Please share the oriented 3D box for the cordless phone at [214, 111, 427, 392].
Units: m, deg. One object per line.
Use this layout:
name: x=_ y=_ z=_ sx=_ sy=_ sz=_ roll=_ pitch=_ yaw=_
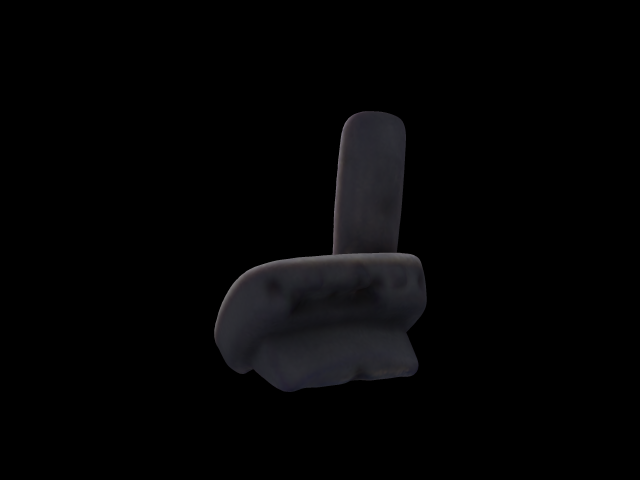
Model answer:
cordless phone: x=0.004 y=0.001 z=0.400 sx=0.148 sy=0.185 sz=0.093 roll=-2 pitch=3 yaw=-35
